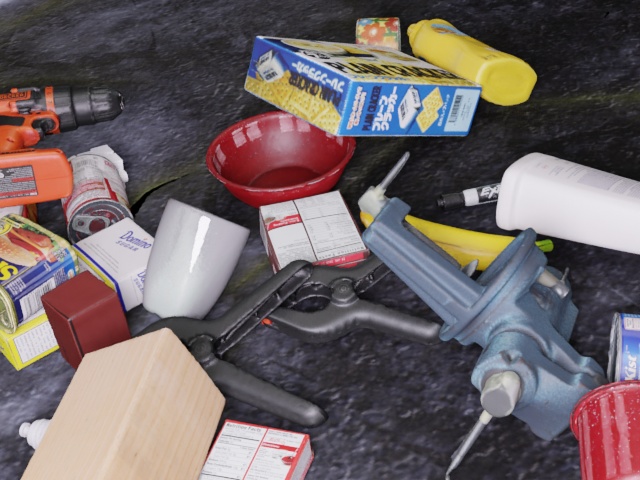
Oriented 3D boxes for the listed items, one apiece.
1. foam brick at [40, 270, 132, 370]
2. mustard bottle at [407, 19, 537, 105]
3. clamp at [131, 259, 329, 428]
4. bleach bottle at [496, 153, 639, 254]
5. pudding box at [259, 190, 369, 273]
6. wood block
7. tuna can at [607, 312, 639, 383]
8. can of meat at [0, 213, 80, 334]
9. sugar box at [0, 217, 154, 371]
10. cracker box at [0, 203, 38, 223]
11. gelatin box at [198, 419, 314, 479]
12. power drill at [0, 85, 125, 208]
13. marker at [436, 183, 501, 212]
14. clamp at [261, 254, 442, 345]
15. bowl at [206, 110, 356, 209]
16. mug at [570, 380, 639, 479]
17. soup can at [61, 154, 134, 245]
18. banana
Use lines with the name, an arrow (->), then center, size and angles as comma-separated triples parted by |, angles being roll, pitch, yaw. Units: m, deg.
foam brick -> -0.207, 0.077, 0.956 | 0.051, 0.078, 0.053 | -33, 43, -28
mustard bottle -> 0.167, -0.224, 1.292 | 0.096, 0.058, 0.192 | 5, 24, -37
clamp -> -0.093, 0.094, 0.927 | 0.210, 0.036, 0.164 | -6, 51, 11
bleach bottle -> 0.300, -0.019, 0.996 | 0.251, 0.068, 0.102 | 17, 26, 27
pudding box -> -0.007, 0.001, 1.053 | 0.090, 0.039, 0.113 | -12, 39, -8
wood block -> -0.152, 0.174, 0.787 | 0.091, 0.090, 0.206 | -19, 31, 26
tuna can -> 0.245, 0.101, 0.836 | 0.034, 0.086, 0.086 | 4, 38, 11
can of meat -> -0.282, 0.027, 0.971 | 0.102, 0.057, 0.083 | 25, 46, 28
sugar box -> -0.234, 0.048, 1.025 | 0.176, 0.048, 0.093 | -27, 39, -26
cracker box -> -0.384, -0.022, 1.122 | 0.164, 0.072, 0.214 | -13, 35, -10
gelatin box -> -0.054, 0.185, 0.825 | 0.073, 0.030, 0.089 | 5, 39, 20
power drill -> -0.296, -0.106, 1.122 | 0.184, 0.057, 0.188 | -10, 31, -6
marker -> 0.179, -0.048, 1.101 | 0.121, 0.020, 0.020 | -11, 37, -5
clamp -> 0.030, 0.060, 0.965 | 0.171, 0.039, 0.120 | -18, 47, -1
bowl -> -0.039, -0.078, 1.149 | 0.162, 0.055, 0.162 | -5, 37, 3
mug -> 0.233, 0.153, 0.751 | 0.093, 0.117, 0.081 | 28, 41, -16
soup can -> -0.237, -0.039, 1.122 | 0.068, 0.068, 0.102 | -16, 37, -11
banana -> 0.121, 0.001, 1.036 | 0.198, 0.037, 0.069 | 13, 12, 21
